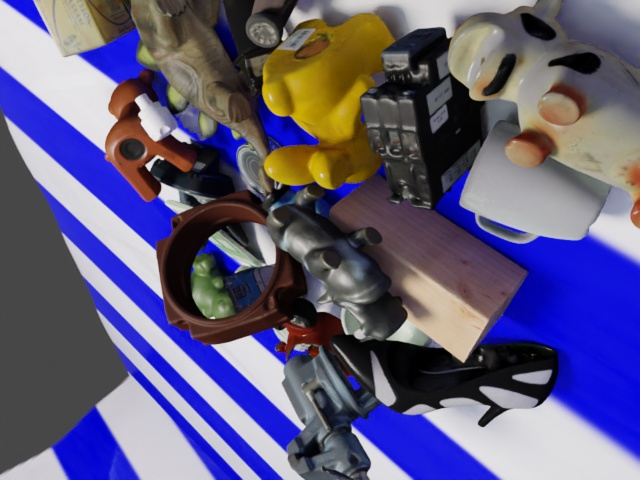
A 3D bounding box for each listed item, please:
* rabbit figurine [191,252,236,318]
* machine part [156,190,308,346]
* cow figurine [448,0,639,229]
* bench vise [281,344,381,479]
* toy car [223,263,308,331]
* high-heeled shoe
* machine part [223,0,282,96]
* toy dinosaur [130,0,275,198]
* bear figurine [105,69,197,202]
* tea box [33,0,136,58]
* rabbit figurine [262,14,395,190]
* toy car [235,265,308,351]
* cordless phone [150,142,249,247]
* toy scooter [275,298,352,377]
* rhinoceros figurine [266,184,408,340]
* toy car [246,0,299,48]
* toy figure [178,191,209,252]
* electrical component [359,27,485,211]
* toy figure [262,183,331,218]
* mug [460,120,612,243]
[{"bbox_3d":[-0.207,0.131,1.085,0.170,0.121,0.158,27,153,49],"label":"rabbit figurine"},{"bbox_3d":[-0.132,0.040,0.795,0.087,0.202,0.201,49,-156,-67],"label":"machine part"},{"bbox_3d":[0.183,-0.105,0.382,0.195,0.127,0.085,29,145,8],"label":"cow figurine"},{"bbox_3d":[0.054,0.215,0.734,0.128,0.241,0.224,58,177,-34],"label":"bench vise"},{"bbox_3d":[-0.077,0.081,0.887,0.103,0.161,0.109,-37,63,20],"label":"toy car"},{"bbox_3d":[0.143,0.137,0.630,0.249,0.086,0.145,25,122,0],"label":"high-heeled shoe"},{"bbox_3d":[-0.071,-0.239,0.603,0.138,0.084,0.039,66,169,-7],"label":"machine part"},{"bbox_3d":[-0.180,-0.263,0.687,0.471,0.105,0.199,62,151,-5],"label":"toy dinosaur"},{"bbox_3d":[-0.280,-0.175,0.858,0.131,0.120,0.196,44,-164,-35],"label":"bear figurine"},{"bbox_3d":[-0.319,-0.322,0.745,0.068,0.170,0.098,-14,120,7],"label":"tea box"},{"bbox_3d":[0.020,-0.120,0.553,0.122,0.162,0.173,8,147,33],"label":"rabbit figurine"},{"bbox_3d":[-0.085,0.128,0.998,0.202,0.056,0.073,44,148,13],"label":"toy car"},{"bbox_3d":[-0.195,-0.068,0.930,0.147,0.089,0.184,22,151,39],"label":"cordless phone"},{"bbox_3d":[-0.002,0.170,0.868,0.184,0.075,0.135,32,134,-11],"label":"toy scooter"},{"bbox_3d":[0.015,0.029,0.581,0.190,0.073,0.112,44,147,13],"label":"rhinoceros figurine"},{"bbox_3d":[-0.024,-0.269,0.497,0.053,0.089,0.202,17,149,-15],"label":"toy car"},{"bbox_3d":[-0.243,-0.044,1.029,0.064,0.058,0.154,29,137,22],"label":"toy figure"},{"bbox_3d":[0.095,-0.111,0.472,0.058,0.115,0.134,14,132,39],"label":"electrical component"},{"bbox_3d":[0.001,-0.005,0.735,0.180,0.082,0.089,41,166,4],"label":"toy figure"},{"bbox_3d":[0.184,-0.036,0.468,0.107,0.081,0.109,27,136,21],"label":"mug"}]
